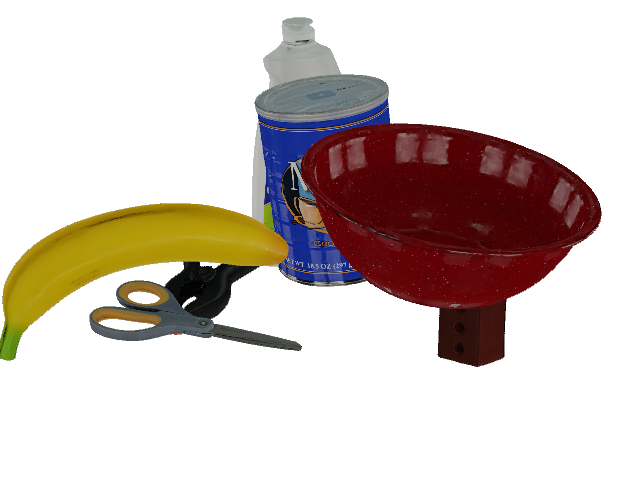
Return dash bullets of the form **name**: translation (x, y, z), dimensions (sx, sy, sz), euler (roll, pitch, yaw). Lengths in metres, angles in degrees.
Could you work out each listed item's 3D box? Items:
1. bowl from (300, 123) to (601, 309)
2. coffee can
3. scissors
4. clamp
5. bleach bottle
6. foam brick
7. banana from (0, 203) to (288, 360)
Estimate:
- **bowl**: translation (0.066, -0.009, 0.582), dimensions (0.162, 0.055, 0.162), euler (6, 27, -3)
- **coffee can**: translation (0.008, -0.049, 0.838), dimensions (0.103, 0.140, 0.103), euler (-6, 23, 2)
- **scissors**: translation (-0.120, 0.072, 1.032), dimensions (0.201, 0.016, 0.096), euler (2, 32, -4)
- **clamp**: translation (-0.125, 0.046, 1.249), dimensions (0.120, 0.039, 0.171), euler (-3, 38, 15)
- **bleach bottle**: translation (-0.027, -0.097, 1.072), dimensions (0.102, 0.251, 0.068), euler (1, 27, 5)
- **foam brick**: translation (0.158, 0.085, 1.109), dimensions (0.053, 0.078, 0.051), euler (11, 17, 40)
- **banana**: translation (-0.117, 0.010, 0.674), dimensions (0.197, 0.069, 0.037), euler (-19, 35, -15)
